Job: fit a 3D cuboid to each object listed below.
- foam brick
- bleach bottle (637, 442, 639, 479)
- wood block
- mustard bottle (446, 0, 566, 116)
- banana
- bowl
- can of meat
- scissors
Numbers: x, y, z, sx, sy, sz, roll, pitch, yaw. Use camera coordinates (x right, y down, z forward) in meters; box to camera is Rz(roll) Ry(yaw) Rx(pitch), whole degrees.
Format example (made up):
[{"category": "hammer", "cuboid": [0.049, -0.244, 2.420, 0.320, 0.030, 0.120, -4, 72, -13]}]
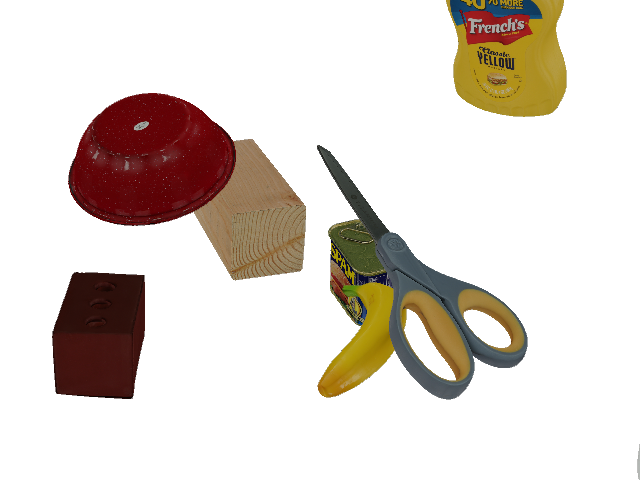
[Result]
[{"category": "foam brick", "cuboid": [-0.149, 0.064, 0.727, 0.053, 0.051, 0.078, 3, 29, -5]}, {"category": "bleach bottle", "cuboid": [0.283, 0.096, 0.709, 0.103, 0.068, 0.250, 12, 23, 24]}, {"category": "wood block", "cuboid": [-0.095, -0.043, 1.317, 0.090, 0.090, 0.206, -7, 30, -19]}, {"category": "mustard bottle", "cuboid": [0.152, -0.190, 0.881, 0.096, 0.058, 0.191, 17, -34, 26]}, {"category": "banana", "cuboid": [0.045, 0.085, 0.985, 0.070, 0.037, 0.197, -24, 17, 18]}, {"category": "bowl", "cuboid": [-0.162, -0.088, 0.996, 0.162, 0.162, 0.055, 0, -44, 7]}, {"category": "can of meat", "cuboid": [0.048, 0.039, 1.224, 0.057, 0.084, 0.102, -14, 38, -18]}, {"category": "scissors", "cuboid": [0.065, 0.012, 0.671, 0.096, 0.202, 0.016, 2, -43, -22]}]
